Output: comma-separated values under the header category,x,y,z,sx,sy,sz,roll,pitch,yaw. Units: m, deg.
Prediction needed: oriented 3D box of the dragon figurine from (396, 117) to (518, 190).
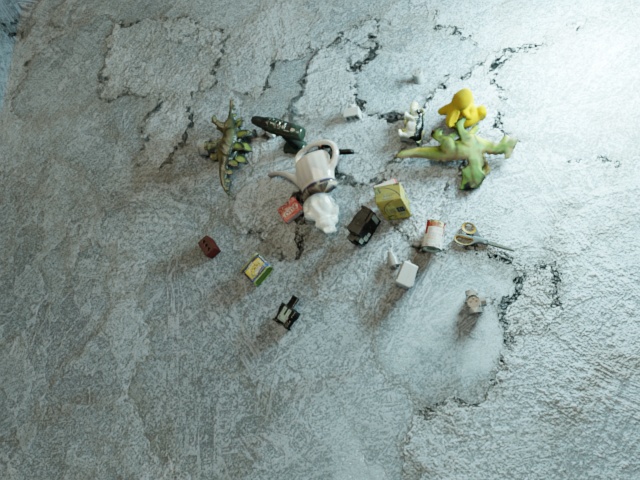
category,x,y,z,sx,sy,sz,roll,pitch,yaw
dragon figurine,0.504,-0.294,1.858,0.408,0.121,0.246,-24,-110,13

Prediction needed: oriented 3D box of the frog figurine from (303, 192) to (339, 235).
category,x,y,z,sx,sy,sz,roll,pitch,yaw
frog figurine,0.006,-0.099,1.963,0.137,0.120,0.163,-6,-126,0

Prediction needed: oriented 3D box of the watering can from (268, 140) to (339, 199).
category,x,y,z,sx,sy,sz,roll,pitch,yaw
watering can,-0.057,-0.261,2.067,0.344,0.103,0.228,-27,-115,28
